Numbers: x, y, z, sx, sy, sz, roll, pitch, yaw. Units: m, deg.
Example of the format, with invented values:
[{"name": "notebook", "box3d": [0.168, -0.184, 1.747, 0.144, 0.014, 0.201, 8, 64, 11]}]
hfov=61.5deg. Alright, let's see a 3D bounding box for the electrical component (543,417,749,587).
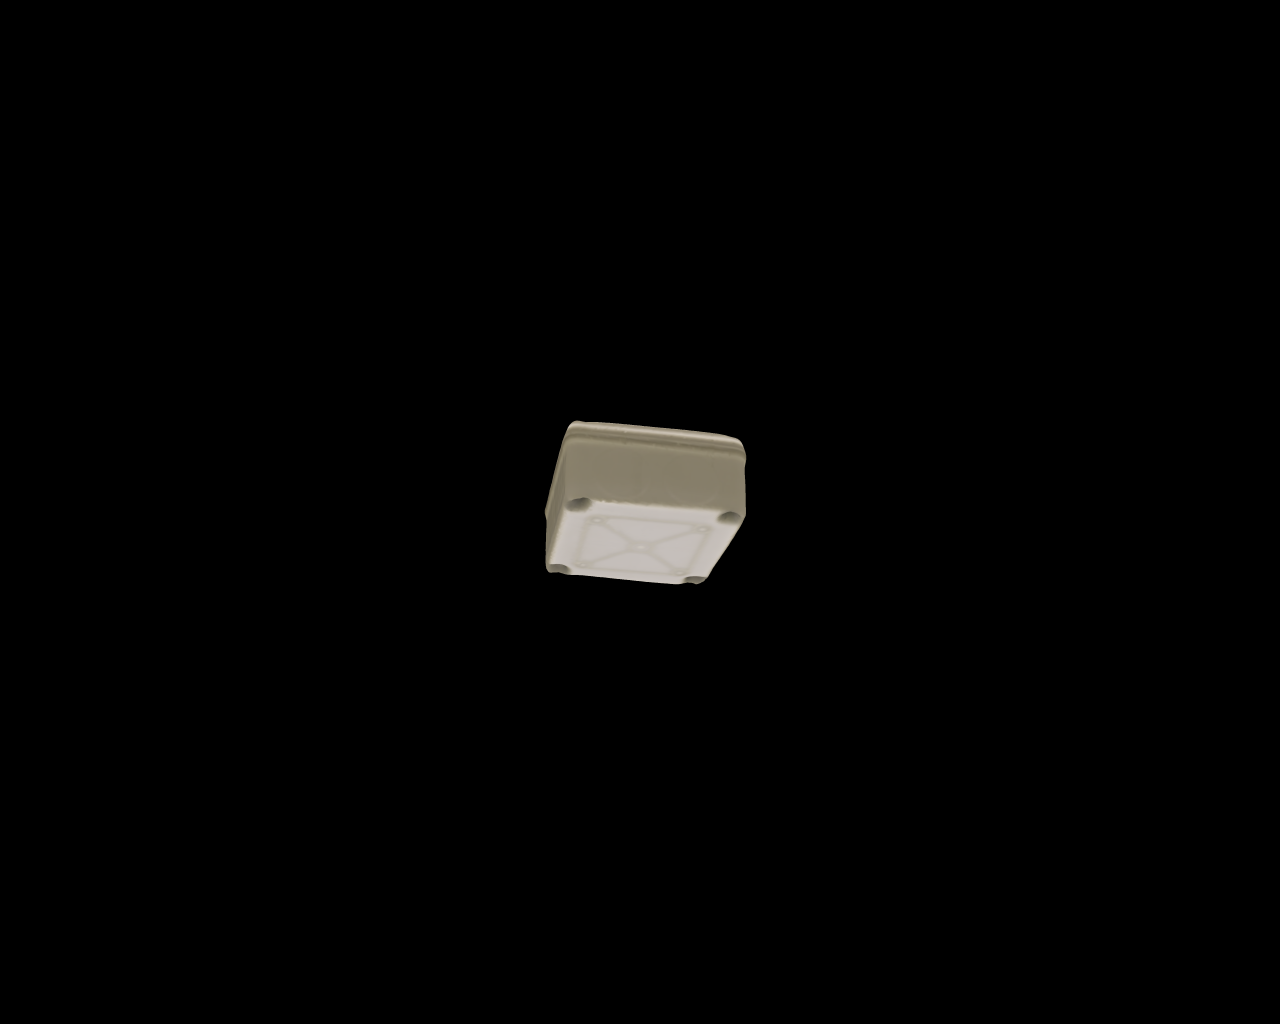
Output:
[{"name": "electrical component", "box3d": [0.001, -0.003, 0.650, 0.109, 0.056, 0.108, 5, -28, -10]}]
